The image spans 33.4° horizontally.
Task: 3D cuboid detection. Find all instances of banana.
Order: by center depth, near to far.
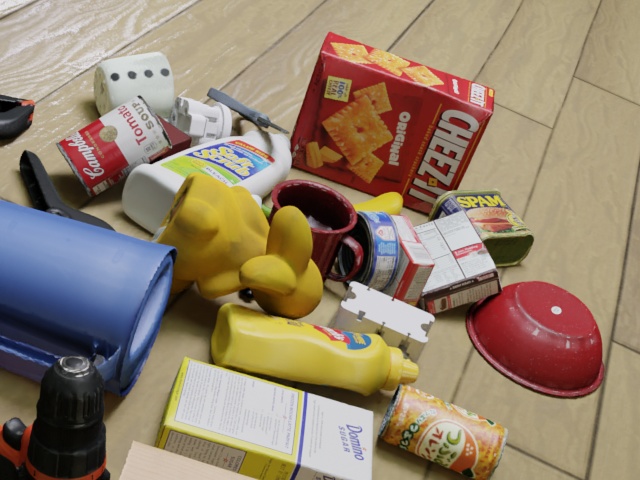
[{"bbox_3d":[0.030,-0.030,1.225,0.197,0.037,0.070,-4,43,-34],"label":"banana"}]

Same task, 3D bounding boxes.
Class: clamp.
[{"bbox_3d":[-0.262,-0.017,1.044,0.210,0.036,0.164,28,31,6],"label":"clamp"},{"bbox_3d":[-0.376,-0.125,1.135,0.171,0.039,0.120,-8,44,-37],"label":"clamp"}]

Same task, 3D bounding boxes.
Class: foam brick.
[{"bbox_3d":[-0.192,-0.106,1.196,0.078,0.053,0.051,35,35,19],"label":"foam brick"}]

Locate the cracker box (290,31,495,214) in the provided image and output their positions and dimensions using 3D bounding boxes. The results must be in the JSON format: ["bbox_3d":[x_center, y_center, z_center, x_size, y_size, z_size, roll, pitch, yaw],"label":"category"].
[{"bbox_3d":[0.081,-0.135,1.289,0.213,0.164,0.072,20,35,-2],"label":"cracker box"}]

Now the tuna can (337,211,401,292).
[{"bbox_3d":[0.050,0.012,1.131,0.033,0.086,0.086,2,38,-25],"label":"tuna can"}]

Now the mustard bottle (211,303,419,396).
[{"bbox_3d":[0.000,0.106,0.980,0.191,0.058,0.096,13,2,-14],"label":"mustard bottle"}]

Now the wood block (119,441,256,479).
[{"bbox_3d":[-0.053,0.231,0.752,0.206,0.090,0.090,18,33,-4],"label":"wood block"}]

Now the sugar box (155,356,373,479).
[{"bbox_3d":[-0.044,0.163,0.897,0.176,0.048,0.093,20,32,-8],"label":"sugar box"}]

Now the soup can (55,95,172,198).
[{"bbox_3d":[-0.215,-0.098,1.118,0.102,0.068,0.069,-33,52,-9],"label":"soup can"}]

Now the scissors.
[{"bbox_3d":[-0.089,-0.154,1.270,0.096,0.016,0.202,28,3,-10],"label":"scissors"}]

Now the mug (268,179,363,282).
[{"bbox_3d":[-0.007,0.001,1.117,0.117,0.082,0.093,31,34,15],"label":"mug"}]

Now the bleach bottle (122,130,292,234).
[{"bbox_3d":[-0.108,-0.075,1.191,0.102,0.068,0.250,32,32,11],"label":"bleach bottle"}]

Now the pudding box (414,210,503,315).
[{"bbox_3d":[0.138,0.024,1.174,0.090,0.039,0.113,-19,39,-2],"label":"pudding box"}]

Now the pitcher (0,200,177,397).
[{"bbox_3d":[-0.253,0.037,0.890,0.243,0.149,0.145,18,76,2],"label":"pitcher"}]

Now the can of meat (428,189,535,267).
[{"bbox_3d":[0.194,-0.013,1.275,0.101,0.057,0.084,-4,43,-33],"label":"can of meat"}]

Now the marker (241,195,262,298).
[{"bbox_3d":[-0.071,0.007,1.100,0.020,0.020,0.121,10,54,-16],"label":"marker"}]

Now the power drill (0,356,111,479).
[{"bbox_3d":[-0.221,0.126,0.742,0.188,0.184,0.057,30,32,31],"label":"power drill"}]

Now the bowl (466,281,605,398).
[{"bbox_3d":[0.242,0.094,1.148,0.162,0.055,0.162,14,34,-10],"label":"bowl"}]

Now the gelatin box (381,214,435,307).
[{"bbox_3d":[0.084,0.026,1.140,0.030,0.073,0.089,4,36,-25],"label":"gelatin box"}]
